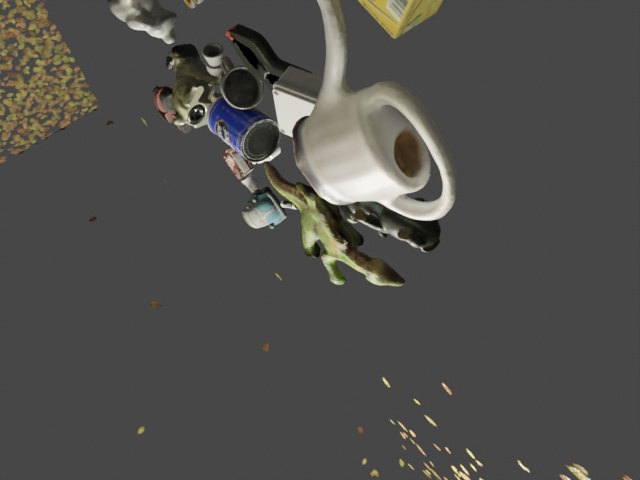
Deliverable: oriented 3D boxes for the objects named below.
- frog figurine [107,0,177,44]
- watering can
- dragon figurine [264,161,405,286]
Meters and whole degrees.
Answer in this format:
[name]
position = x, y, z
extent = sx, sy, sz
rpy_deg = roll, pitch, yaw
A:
[frog figurine]
position = -0.397, -0.520, 1.172
extent = 0.156, 0.122, 0.141
rpy_deg = 59, -163, -49
[watering can]
position = 0.045, -0.158, 0.687
extent = 0.223, 0.106, 0.343
rpy_deg = -10, 124, 51
[dragon figurine]
position = 0.003, -0.050, 0.997
extent = 0.413, 0.123, 0.239
rpy_deg = 46, 168, 14
